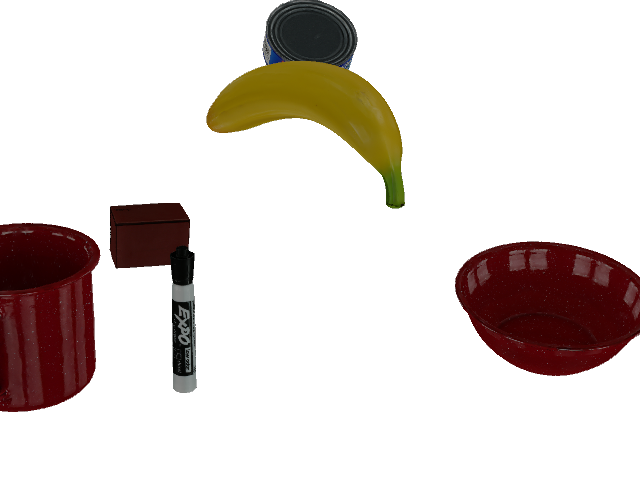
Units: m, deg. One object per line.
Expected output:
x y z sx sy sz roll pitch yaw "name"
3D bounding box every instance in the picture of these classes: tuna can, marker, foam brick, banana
-0.011 -0.182 0.994 0.086 0.086 0.034 0 -32 -11 "tuna can"
-0.107 0.062 0.831 0.020 0.121 0.020 1 21 -1 "marker"
-0.181 -0.006 1.127 0.078 0.051 0.053 -4 23 -17 "foam brick"
-0.011 -0.082 0.683 0.037 0.069 0.198 16 8 -43 "banana"

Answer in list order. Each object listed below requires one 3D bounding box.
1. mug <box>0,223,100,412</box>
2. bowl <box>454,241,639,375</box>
-0.174 0.050 0.608 0.093 0.081 0.117 4 25 4 "mug"
0.191 0.064 0.889 0.162 0.055 0.162 1 31 -1 "bowl"
